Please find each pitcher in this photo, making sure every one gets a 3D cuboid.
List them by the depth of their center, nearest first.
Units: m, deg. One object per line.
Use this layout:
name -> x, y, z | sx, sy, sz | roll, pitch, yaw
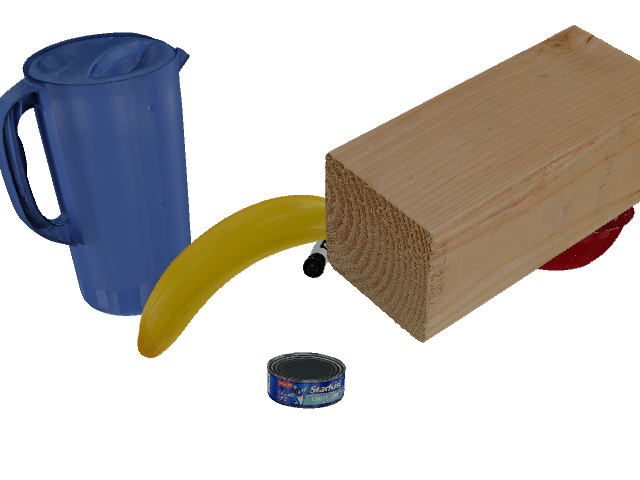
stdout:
pitcher -> -0.190, -0.054, 0.961 | 0.149, 0.243, 0.145 | -1, 29, 5

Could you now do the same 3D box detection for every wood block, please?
wood block -> 0.110, -0.039, 0.647 | 0.205, 0.090, 0.091 | -30, 50, -27

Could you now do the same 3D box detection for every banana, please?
banana -> -0.057, 0.017, 0.757 | 0.198, 0.069, 0.037 | -26, 13, 9

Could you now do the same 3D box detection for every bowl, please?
bowl -> 0.237, -0.012, 1.097 | 0.162, 0.055, 0.162 | -1, 22, 0

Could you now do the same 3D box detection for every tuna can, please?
tuna can -> -0.016, 0.152, 1.161 | 0.086, 0.034, 0.086 | 2, 14, -1

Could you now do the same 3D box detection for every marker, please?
marker -> 0.002, 0.009, 0.983 | 0.020, 0.020, 0.121 | 0, 15, 10
